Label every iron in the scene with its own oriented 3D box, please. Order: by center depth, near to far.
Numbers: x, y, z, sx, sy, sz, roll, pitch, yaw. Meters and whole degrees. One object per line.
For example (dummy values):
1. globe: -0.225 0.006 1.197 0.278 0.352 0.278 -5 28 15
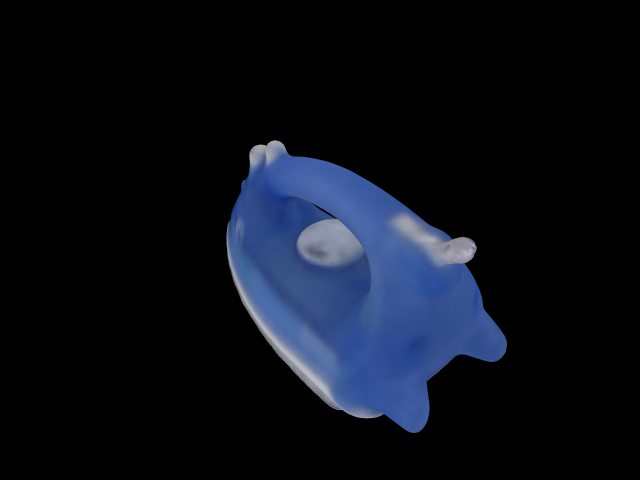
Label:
1. iron: 0.004 0.001 0.400 0.119 0.141 0.257 -30 49 -31
